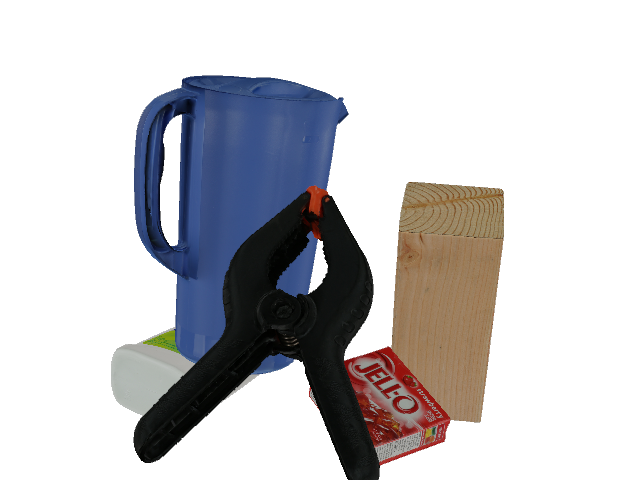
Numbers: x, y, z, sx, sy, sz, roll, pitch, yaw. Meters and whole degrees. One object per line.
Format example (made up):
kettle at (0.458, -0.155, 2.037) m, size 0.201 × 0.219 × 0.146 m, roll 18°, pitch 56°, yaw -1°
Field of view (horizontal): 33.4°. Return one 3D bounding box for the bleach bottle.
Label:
bleach bottle at (-0.096, 0.106, 1.100) m, size 0.103 × 0.068 × 0.250 m, roll 16°, pitch 23°, yaw 27°

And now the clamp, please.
clamp at (-0.009, 0.051, 0.543) m, size 0.120 × 0.171 × 0.039 m, roll 18°, pitch -27°, yaw 10°

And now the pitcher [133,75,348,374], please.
pitcher at (-0.069, -0.015, 0.896) m, size 0.149 × 0.243 × 0.145 m, roll 9°, pitch 14°, yaw 9°

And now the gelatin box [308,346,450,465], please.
gelatin box at (0.043, 0.125, 0.808) m, size 0.073 × 0.030 × 0.089 m, roll -14°, pitch 41°, yaw -25°

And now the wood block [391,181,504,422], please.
wood block at (0.114, 0.059, 0.990) m, size 0.091 × 0.206 × 0.090 m, roll 5°, pitch 32°, yaw 7°
